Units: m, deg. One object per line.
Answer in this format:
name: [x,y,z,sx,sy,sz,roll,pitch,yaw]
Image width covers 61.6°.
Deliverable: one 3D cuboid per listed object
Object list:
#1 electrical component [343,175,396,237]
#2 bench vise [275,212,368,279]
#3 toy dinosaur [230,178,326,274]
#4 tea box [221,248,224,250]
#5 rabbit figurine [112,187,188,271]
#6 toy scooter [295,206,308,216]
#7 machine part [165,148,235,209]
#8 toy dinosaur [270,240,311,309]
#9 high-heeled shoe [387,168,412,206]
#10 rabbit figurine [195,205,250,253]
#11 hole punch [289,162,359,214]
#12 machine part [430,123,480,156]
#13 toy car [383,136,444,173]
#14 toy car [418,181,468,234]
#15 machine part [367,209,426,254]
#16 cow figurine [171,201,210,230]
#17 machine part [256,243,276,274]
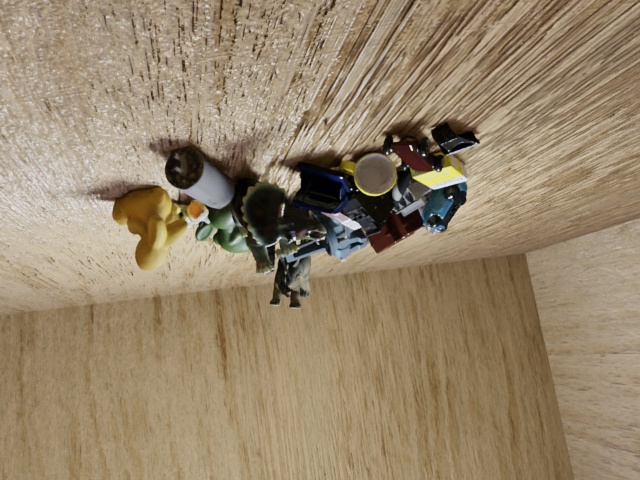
electrical component: [0.106,-0.092,1.245,0.058,0.134,0.115,-22,-154,43]
bench vise: [0.002,0.005,1.386,0.241,0.129,0.223,-22,160,-10]
toy dinosaur: [-0.134,-0.067,1.149,0.131,0.191,0.405,-23,-148,-18]
tea box: [-0.240,-0.022,1.550,0.098,0.068,0.169,-5,170,-14]
rabbit figurine: [-0.360,-0.020,1.171,0.162,0.173,0.122,-11,166,38]
toy scooter: [-0.056,-0.062,1.471,0.135,0.075,0.184,-12,174,37]
machine part: [-0.225,-0.113,1.025,0.079,0.079,0.243,-10,169,8]
toy dinosaur: [-0.071,0.068,1.563,0.105,0.198,0.471,9,-168,0]
high-heeled shoe: [0.125,-0.129,1.338,0.145,0.086,0.248,23,145,-6]
rabbit figurine: [-0.238,-0.049,1.373,0.159,0.121,0.170,-3,152,7]
hole punch: [0.002,-0.100,1.150,0.142,0.092,0.115,13,175,16]
machine part: [0.267,-0.198,1.072,0.084,0.039,0.139,-8,173,30]
toy car: [0.192,-0.176,1.087,0.089,0.053,0.202,9,177,26]
toy car: [0.317,-0.102,1.438,0.103,0.161,0.109,37,-170,30]
machine part: [0.244,-0.051,1.566,0.201,0.087,0.201,-28,175,-23]
cow figurine: [-0.319,-0.055,1.294,0.167,0.068,0.098,-11,179,31]
machine part: [-0.156,0.012,1.524,0.056,0.179,0.179,1,169,-8]
